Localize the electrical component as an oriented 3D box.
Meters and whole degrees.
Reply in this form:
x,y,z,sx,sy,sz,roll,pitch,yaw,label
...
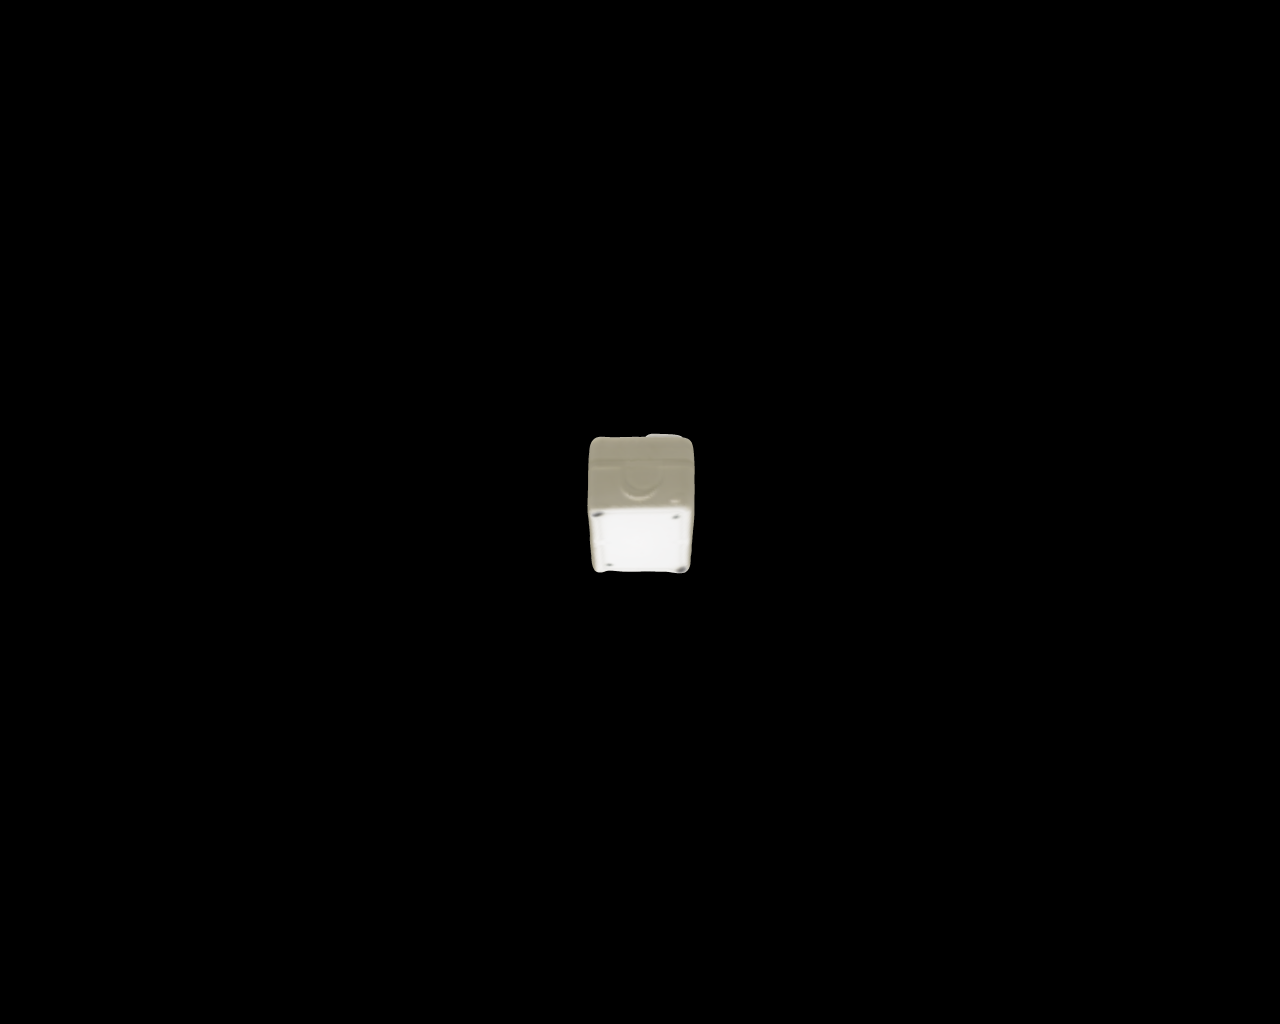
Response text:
x,y,z,sx,sy,sz,roll,pitch,yaw,label
0.001,-0.003,0.650,0.062,0.061,0.096,0,-32,0,electrical component
